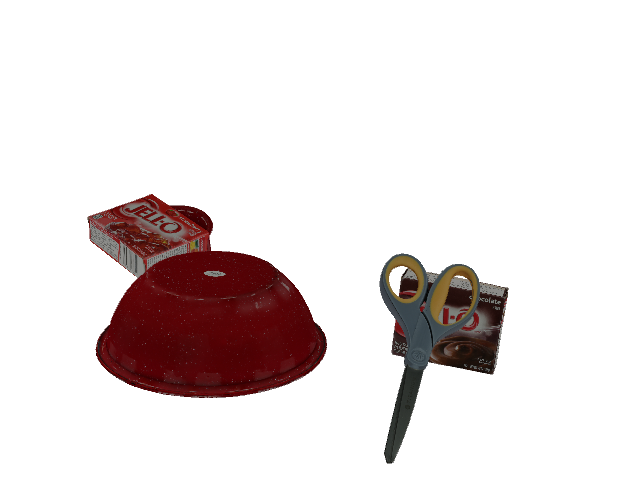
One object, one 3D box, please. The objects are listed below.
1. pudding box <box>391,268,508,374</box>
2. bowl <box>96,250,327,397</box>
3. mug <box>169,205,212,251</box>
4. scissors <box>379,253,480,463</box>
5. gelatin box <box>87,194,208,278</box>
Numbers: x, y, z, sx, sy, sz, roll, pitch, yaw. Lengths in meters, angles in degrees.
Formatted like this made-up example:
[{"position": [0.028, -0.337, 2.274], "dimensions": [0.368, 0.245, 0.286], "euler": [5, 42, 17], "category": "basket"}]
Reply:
[{"position": [0.136, 0.084, 1.127], "dimensions": [0.113, 0.090, 0.039], "euler": [10, 22, 11], "category": "pudding box"}, {"position": [-0.075, 0.048, 0.740], "dimensions": [0.162, 0.055, 0.162], "euler": [2, 20, -1], "category": "bowl"}, {"position": [-0.170, 0.016, 1.179], "dimensions": [0.117, 0.081, 0.093], "euler": [25, 44, 34], "category": "mug"}, {"position": [0.066, 0.084, 0.886], "dimensions": [0.096, 0.201, 0.016], "euler": [31, -35, 12], "category": "scissors"}, {"position": [-0.157, -0.005, 0.972], "dimensions": [0.073, 0.030, 0.089], "euler": [-23, 42, -38], "category": "gelatin box"}]
